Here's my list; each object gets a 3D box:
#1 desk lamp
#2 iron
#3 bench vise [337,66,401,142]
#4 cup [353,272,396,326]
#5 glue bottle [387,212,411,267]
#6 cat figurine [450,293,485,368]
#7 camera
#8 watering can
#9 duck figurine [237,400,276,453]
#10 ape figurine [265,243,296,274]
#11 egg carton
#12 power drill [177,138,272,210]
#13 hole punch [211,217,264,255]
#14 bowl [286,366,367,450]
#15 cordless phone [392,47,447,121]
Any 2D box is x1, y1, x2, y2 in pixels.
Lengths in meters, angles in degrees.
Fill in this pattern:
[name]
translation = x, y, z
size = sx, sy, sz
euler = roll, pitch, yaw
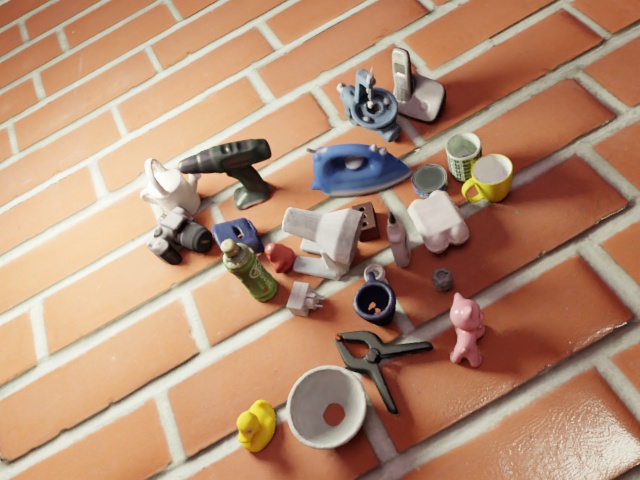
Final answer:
[desk lamp]
translation = 0.012, 0.005, 1.285
size = 0.202, 0.214, 0.118
euler = 8, 63, 23
[iron]
translation = 0.093, -0.195, 1.423
size = 0.257, 0.142, 0.118
euler = -4, 59, 16
[bench vise]
translation = 0.105, -0.360, 1.471
size = 0.206, 0.220, 0.121
euler = 22, 69, 28
[cup]
translation = 0.123, 0.136, 1.241
size = 0.091, 0.095, 0.117
euler = -14, 57, 10
[glue bottle]
translation = 0.170, -0.010, 1.266
size = 0.037, 0.173, 0.078
euler = -6, 58, 16
[cat figurine]
translation = 0.293, 0.176, 1.146
size = 0.067, 0.118, 0.128
euler = 1, 61, 19
[camera]
translation = -0.360, -0.009, 1.487
size = 0.136, 0.101, 0.143
euler = 22, 69, 28
[watering can]
translation = -0.400, -0.148, 1.527
size = 0.173, 0.194, 0.100
euler = -35, 55, -4
[duck figurine]
translation = -0.139, 0.379, 1.187
size = 0.077, 0.086, 0.104
euler = 8, 63, 23
[ape figurine]
translation = -0.103, 0.036, 1.379
size = 0.076, 0.092, 0.078
euler = -7, 58, 15
[egg carton]
translation = 0.272, -0.042, 1.314
size = 0.107, 0.069, 0.150
euler = -25, 55, 3
[power drill]
translation = -0.220, -0.171, 1.472
size = 0.229, 0.209, 0.075
euler = -22, 55, 5
[hole punch]
translation = -0.207, -0.006, 1.440
size = 0.101, 0.091, 0.108
euler = -32, 55, -2
[bowl]
translation = 0.021, 0.345, 1.161
size = 0.167, 0.075, 0.167
euler = -8, 58, 14
[cordless phone]
translation = 0.247, -0.402, 1.470
size = 0.147, 0.185, 0.094
euler = 26, 71, 30
